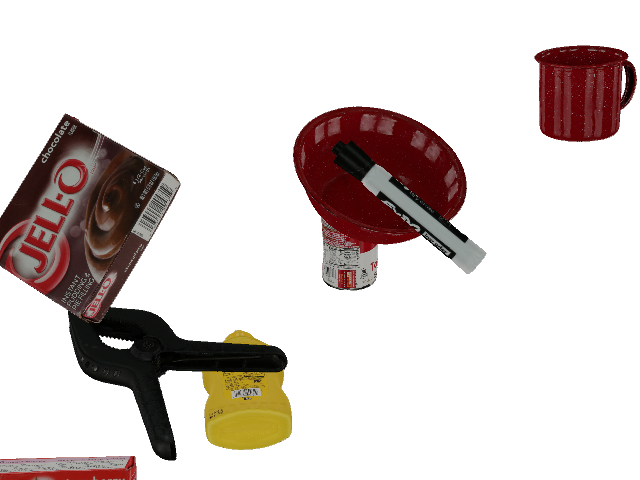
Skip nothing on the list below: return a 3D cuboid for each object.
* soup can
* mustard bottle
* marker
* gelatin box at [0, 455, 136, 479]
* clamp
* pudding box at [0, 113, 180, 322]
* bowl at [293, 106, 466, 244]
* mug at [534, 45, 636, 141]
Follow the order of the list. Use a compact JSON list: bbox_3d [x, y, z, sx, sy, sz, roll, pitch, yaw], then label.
[{"bbox_3d":[0.034,0.000,1.252,0.068,0.102,0.068,-1,28,0],"label":"soup can"},{"bbox_3d":[-0.090,0.163,1.248,0.096,0.058,0.191,-5,29,-5],"label":"mustard bottle"},{"bbox_3d":[0.056,-0.024,0.695,0.121,0.020,0.020,40,2,3],"label":"marker"},{"bbox_3d":[-0.140,0.152,0.556,0.089,0.073,0.030,-1,4,-2],"label":"gelatin box"},{"bbox_3d":[-0.147,0.107,0.982,0.210,0.036,0.164,29,40,33],"label":"clamp"},{"bbox_3d":[-0.160,-0.015,0.714,0.090,0.113,0.039,29,-6,18],"label":"pudding box"},{"bbox_3d":[0.049,-0.049,0.979,0.162,0.162,0.055,0,-41,-16],"label":"bowl"},{"bbox_3d":[0.279,-0.154,1.107,0.117,0.081,0.093,-15,25,-25],"label":"mug"}]
